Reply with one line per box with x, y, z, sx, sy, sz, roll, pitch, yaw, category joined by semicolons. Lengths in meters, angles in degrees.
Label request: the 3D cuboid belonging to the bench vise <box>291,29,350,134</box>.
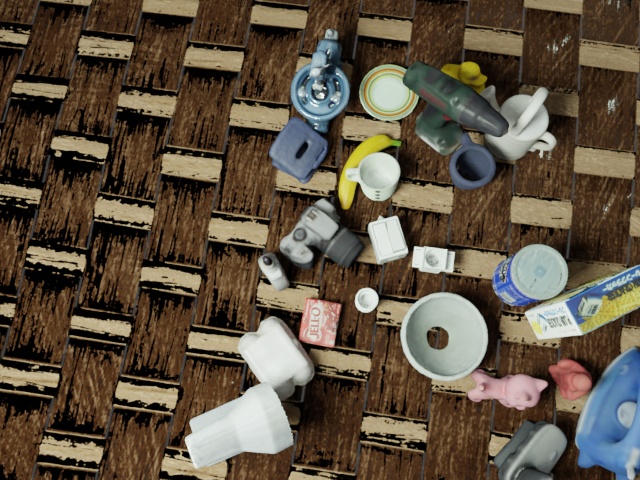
-0.005;-0.345;1.166;0.121;0.220;0.207;-8;78;0;bench vise

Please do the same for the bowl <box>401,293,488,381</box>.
0.238;0.189;1.121;0.167;0.075;0.167;0;78;2;bowl

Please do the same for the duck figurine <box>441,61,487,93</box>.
0.310;-0.353;1.228;0.104;0.086;0.077;31;81;8;duck figurine

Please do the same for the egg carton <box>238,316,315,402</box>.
-0.084;0.231;1.124;0.107;0.069;0.150;-37;80;-6;egg carton

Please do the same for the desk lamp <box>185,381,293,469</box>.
-0.147;0.343;1.028;0.203;0.213;0.118;-24;78;-3;desk lamp

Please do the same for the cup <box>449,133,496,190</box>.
0.303;-0.153;1.182;0.091;0.095;0.118;-11;78;-1;cup

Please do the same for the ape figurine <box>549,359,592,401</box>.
0.486;0.268;1.090;0.076;0.092;0.078;14;79;5;ape figurine

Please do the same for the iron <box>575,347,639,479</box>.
0.571;0.315;1.052;0.118;0.141;0.258;21;79;6;iron

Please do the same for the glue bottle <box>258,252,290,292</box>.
-0.093;0.053;1.108;0.037;0.173;0.078;-31;79;-5;glue bottle

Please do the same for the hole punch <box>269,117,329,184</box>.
-0.041;-0.189;1.200;0.101;0.091;0.109;31;81;8;hole punch

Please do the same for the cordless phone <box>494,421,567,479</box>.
0.394;0.398;1.017;0.094;0.185;0.148;37;82;9;cordless phone

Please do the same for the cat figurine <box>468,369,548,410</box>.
0.354;0.282;1.077;0.127;0.118;0.067;6;78;3;cat figurine

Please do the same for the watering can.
0.396;-0.241;1.147;0.172;0.194;0.101;15;79;5;watering can

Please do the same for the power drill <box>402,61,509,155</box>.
0.260;-0.252;1.146;0.229;0.208;0.076;40;82;9;power drill

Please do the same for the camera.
0.011;0.004;1.153;0.136;0.101;0.143;38;82;9;camera
